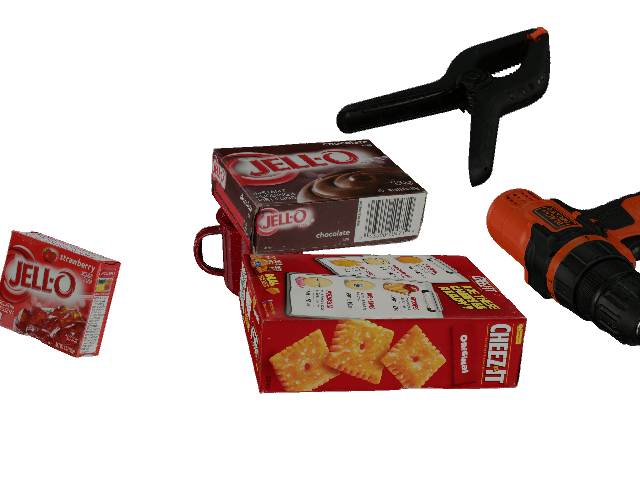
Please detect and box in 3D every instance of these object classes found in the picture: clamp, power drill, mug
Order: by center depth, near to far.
[{"bbox_3d":[0.232,0.002,0.731,0.187,0.057,0.185,-10,29,-17],"label":"power drill"},{"bbox_3d":[0.141,-0.124,0.938,0.209,0.036,0.165,-33,44,-22],"label":"clamp"},{"bbox_3d":[-0.071,0.010,1.090,0.117,0.081,0.093,-4,28,-9],"label":"mug"}]

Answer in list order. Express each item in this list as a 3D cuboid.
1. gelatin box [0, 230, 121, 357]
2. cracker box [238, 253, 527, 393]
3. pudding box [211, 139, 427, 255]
[{"bbox_3d":[-0.198,0.039,0.792,0.089,0.073,0.030,18,6,26],"label":"gelatin box"},{"bbox_3d":[0.044,0.068,0.908,0.213,0.072,0.164,1,17,-10],"label":"cracker box"},{"bbox_3d":[-0.003,-0.030,0.670,0.113,0.039,0.090,-4,28,-22],"label":"pudding box"}]
